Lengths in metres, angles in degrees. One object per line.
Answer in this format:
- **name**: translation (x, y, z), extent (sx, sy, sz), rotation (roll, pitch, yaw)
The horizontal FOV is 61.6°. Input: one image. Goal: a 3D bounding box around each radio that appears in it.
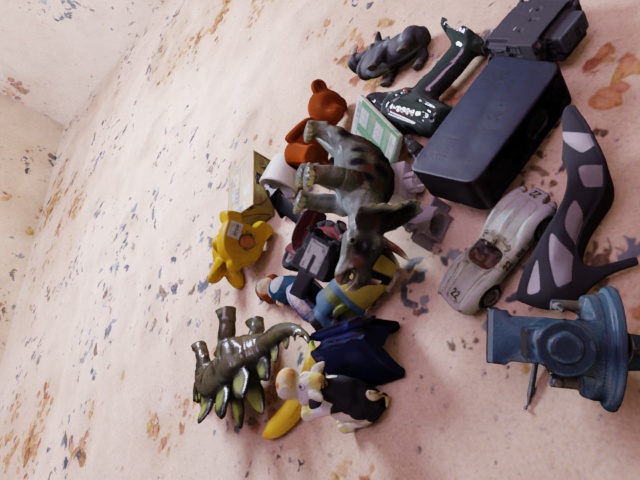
- **radio**: translation (0.254, -0.160, 0.795), extent (0.229, 0.073, 0.131), rotation (-54, 39, -5)

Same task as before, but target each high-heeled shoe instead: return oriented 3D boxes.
- **high-heeled shoe**: translation (0.296, -0.039, 0.680), extent (0.145, 0.086, 0.249), rotation (-19, 67, 27)

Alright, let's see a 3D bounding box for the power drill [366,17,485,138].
- **power drill**: translation (0.190, -0.292, 0.971), extent (0.207, 0.086, 0.232), rotation (-49, 39, 9)

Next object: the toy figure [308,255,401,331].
- **toy figure**: translation (0.053, 0.082, 0.880), extent (0.180, 0.089, 0.082), rotation (-41, 46, 8)

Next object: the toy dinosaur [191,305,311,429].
- **toy dinosaur**: translation (-0.148, 0.228, 0.990), extent (0.471, 0.105, 0.199), rotation (-49, 40, 42)

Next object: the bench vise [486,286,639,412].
- **bench vise**: translation (0.299, 0.114, 0.558), extent (0.241, 0.223, 0.129), rotation (1, 72, 17)

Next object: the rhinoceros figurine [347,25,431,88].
- **rhinoceros figurine**: translation (0.133, -0.377, 1.090), extent (0.190, 0.073, 0.112), rotation (-9, 63, 45)

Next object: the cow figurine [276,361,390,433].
- **cow figurine**: translation (0.020, 0.225, 0.780), extent (0.098, 0.167, 0.068), rotation (-28, 44, 38)

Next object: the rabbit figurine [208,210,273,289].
- **rabbit figurine**: translation (-0.193, 0.027, 1.210), extent (0.173, 0.122, 0.162), rotation (-11, 68, 61)

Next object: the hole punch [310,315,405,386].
- **hole punch**: translation (0.057, 0.172, 0.820), extent (0.142, 0.115, 0.092), rotation (-24, 60, 39)

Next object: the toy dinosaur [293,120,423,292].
- **toy dinosaur**: translation (0.059, -0.103, 0.887), extent (0.405, 0.192, 0.131), rotation (-87, 13, -50)

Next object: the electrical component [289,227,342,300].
- **electrical component**: translation (-0.007, 0.044, 0.917), extent (0.075, 0.047, 0.119), rotation (24, 98, 24)

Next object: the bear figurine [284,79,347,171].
- **bear figurine**: translation (0.010, -0.226, 1.109), extent (0.132, 0.120, 0.196), rotation (22, 80, 48)

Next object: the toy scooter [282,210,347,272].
- **toy scooter**: translation (-0.002, -0.003, 1.018), extent (0.184, 0.075, 0.135), rotation (2, 72, 53)

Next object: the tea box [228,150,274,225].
- **tea box**: translation (-0.164, -0.115, 1.272), extent (0.098, 0.068, 0.170), rotation (-29, 48, 34)

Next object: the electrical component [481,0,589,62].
- **electrical component**: translation (0.334, -0.315, 0.821), extent (0.115, 0.058, 0.134), rotation (-52, 36, -7)

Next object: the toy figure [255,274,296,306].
- **toy figure**: translation (-0.084, 0.097, 1.068), extent (0.155, 0.057, 0.064), rotation (-4, 27, 49)

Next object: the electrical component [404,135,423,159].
- **electrical component**: translation (0.176, -0.139, 0.906), extent (0.021, 0.063, 0.094), rotation (-44, 43, 21)

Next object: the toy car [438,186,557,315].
- **toy car**: translation (0.244, 0.014, 0.743), extent (0.201, 0.056, 0.074), rotation (-55, 38, 10)

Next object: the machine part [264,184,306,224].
- **machine part**: translation (-0.069, -0.065, 1.140), extent (0.039, 0.084, 0.139), rotation (-35, 45, -16)
